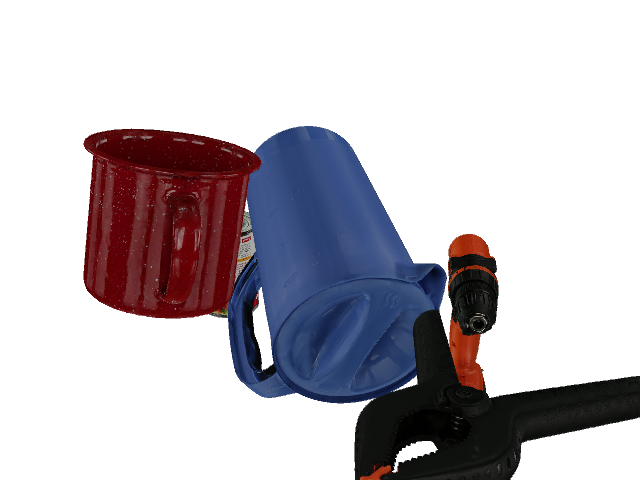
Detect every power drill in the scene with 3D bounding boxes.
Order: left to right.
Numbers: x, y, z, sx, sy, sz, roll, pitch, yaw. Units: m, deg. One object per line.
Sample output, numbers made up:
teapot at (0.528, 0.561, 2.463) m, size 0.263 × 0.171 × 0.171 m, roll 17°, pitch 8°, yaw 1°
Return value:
power drill at (0.162, 0.107, 1.162) m, size 0.057 × 0.188 × 0.184 m, roll 5°, pitch 25°, yaw 4°

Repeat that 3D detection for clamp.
clamp at (0.078, 0.101, 0.634) m, size 0.165 × 0.036 × 0.209 m, roll 20°, pitch 29°, yaw 38°

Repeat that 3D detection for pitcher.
pitcher at (-0.003, 0.015, 0.903) m, size 0.149 × 0.145 × 0.243 m, roll 0°, pitch 37°, yaw -15°

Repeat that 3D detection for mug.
mug at (-0.079, -0.006, 0.560) m, size 0.093 × 0.081 × 0.117 m, roll 3°, pitch 18°, yaw -20°

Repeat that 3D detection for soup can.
soup can at (-0.102, 0.025, 1.175) m, size 0.068 × 0.102 × 0.068 m, roll 1°, pitch 26°, yaw -1°
